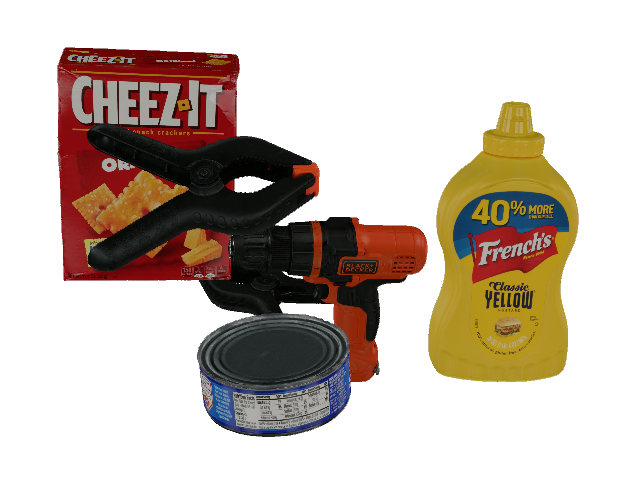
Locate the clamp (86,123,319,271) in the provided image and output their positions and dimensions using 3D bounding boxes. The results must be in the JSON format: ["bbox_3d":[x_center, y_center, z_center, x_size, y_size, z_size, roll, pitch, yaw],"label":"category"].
[{"bbox_3d":[-0.090,-0.045,0.764,0.171,0.120,0.039,-11,-25,-12],"label":"clamp"}]

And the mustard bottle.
[{"bbox_3d":[0.128,0.000,0.738,0.096,0.192,0.058,1,16,-2],"label":"mustard bottle"}]

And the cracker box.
[{"bbox_3d":[-0.162,-0.068,1.011,0.164,0.214,0.072,1,24,-8],"label":"cracker box"}]

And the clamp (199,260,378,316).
[{"bbox_3d":[-0.062,0.065,1.192,0.210,0.036,0.164,16,29,24],"label":"clamp"}]

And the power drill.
[{"bbox_3d":[-0.001,0.058,1.024,0.184,0.188,0.057,2,44,-8],"label":"power drill"}]

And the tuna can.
[{"bbox_3d":[-0.025,0.075,0.602,0.086,0.034,0.086,-3,22,1],"label":"tuna can"}]
